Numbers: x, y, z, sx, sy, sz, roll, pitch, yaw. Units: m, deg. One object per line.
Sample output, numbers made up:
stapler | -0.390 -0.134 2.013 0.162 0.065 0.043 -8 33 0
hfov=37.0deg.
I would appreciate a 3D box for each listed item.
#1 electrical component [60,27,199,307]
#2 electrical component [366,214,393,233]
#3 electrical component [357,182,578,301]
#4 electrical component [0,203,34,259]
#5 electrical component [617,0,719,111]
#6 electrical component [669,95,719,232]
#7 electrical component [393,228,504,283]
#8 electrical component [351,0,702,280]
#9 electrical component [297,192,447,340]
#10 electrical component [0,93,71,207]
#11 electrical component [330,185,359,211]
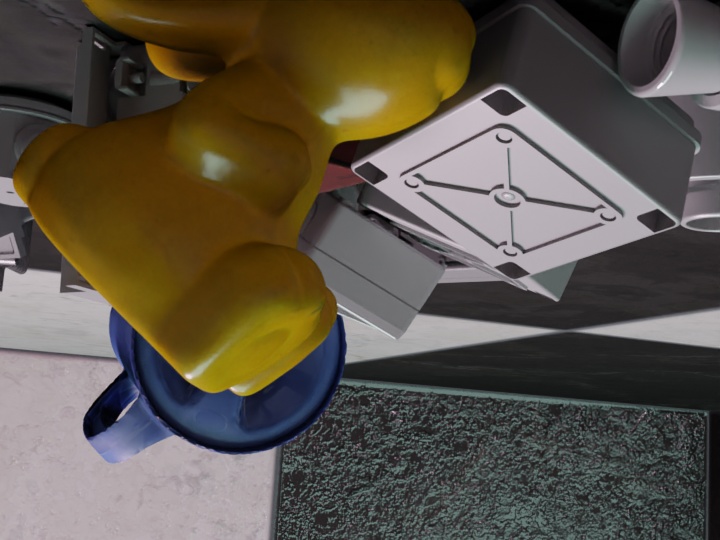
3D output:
electrical component | -0.102 -0.046 0.519 0.063 0.121 0.079 -3 169 19
electrical component | 0.018 -0.024 0.865 0.035 0.035 0.061 0 172 20
electrical component | 0.070 -0.033 0.627 0.109 0.056 0.109 25 179 24
electrical component | -0.271 -0.048 0.724 0.121 0.078 0.063 -2 -162 30
electrical component | 0.137 -0.086 0.423 0.055 0.045 0.045 6 170 -19
electrical component | 0.186 -0.053 0.553 0.108 0.060 0.108 3 171 1
electrical component | 0.078 -0.025 0.755 0.096 0.061 0.061 -3 168 34
electrical component | 0.071 -0.053 0.473 0.109 0.056 0.109 33 150 -24
electrical component | 0.000 0.000 0.637 0.096 0.061 0.062 32 -177 -25
electrical component | -0.202 -0.069 0.630 0.080 0.051 0.080 4 170 1
electrical component | -0.050 -0.044 0.716 0.095 0.053 0.059 11 168 -38
